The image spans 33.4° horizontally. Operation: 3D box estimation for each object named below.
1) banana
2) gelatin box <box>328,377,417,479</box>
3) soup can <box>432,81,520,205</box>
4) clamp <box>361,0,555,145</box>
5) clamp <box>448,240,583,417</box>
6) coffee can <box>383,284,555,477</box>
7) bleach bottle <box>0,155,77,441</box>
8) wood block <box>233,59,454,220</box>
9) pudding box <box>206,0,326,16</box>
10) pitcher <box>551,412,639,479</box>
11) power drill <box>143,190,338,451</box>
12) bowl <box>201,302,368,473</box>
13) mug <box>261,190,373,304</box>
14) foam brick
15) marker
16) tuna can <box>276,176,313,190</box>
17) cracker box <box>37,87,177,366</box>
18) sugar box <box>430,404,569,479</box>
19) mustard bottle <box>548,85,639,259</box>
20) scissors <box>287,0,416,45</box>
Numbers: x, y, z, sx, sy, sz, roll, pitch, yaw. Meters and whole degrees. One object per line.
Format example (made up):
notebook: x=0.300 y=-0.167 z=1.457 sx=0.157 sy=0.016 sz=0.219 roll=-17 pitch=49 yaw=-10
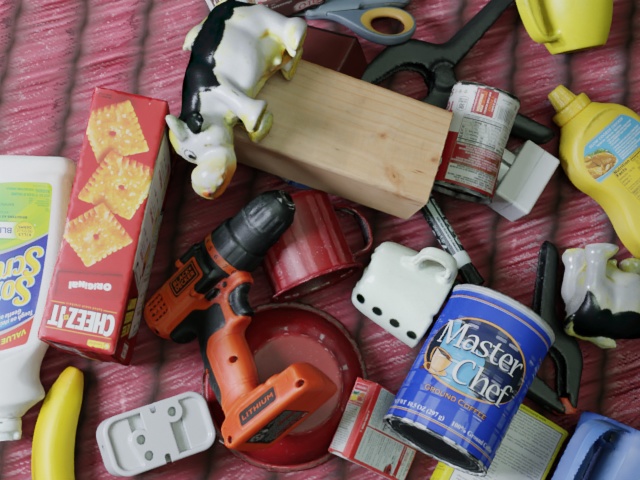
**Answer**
banana: x=-0.223 y=0.216 z=0.955 sx=0.069 sy=0.037 sz=0.198 roll=-13 pitch=85 yaw=-32
gelatin box: x=0.056 y=0.177 z=0.987 sx=0.089 sy=0.030 sz=0.073 roll=33 pitch=75 yaw=-40
soup can: x=0.145 y=-0.092 z=1.014 sx=0.068 sy=0.068 sz=0.102 roll=17 pitch=88 yaw=-6
clamp: x=0.125 y=-0.171 z=1.071 sx=0.210 sy=0.036 sz=0.164 roll=-4 pitch=80 yaw=-7
clamp: x=0.196 y=0.093 z=1.040 sx=0.120 sy=0.039 sz=0.171 roll=-13 pitch=76 yaw=-4
coffee can: x=0.133 y=0.125 z=0.955 sx=0.103 sy=0.103 sz=0.140 roll=32 pitch=73 yaw=-3
bleach bottle: x=-0.272 y=0.053 z=0.959 sx=0.102 sy=0.068 sz=0.251 roll=0 pitch=83 yaw=-8
wood block: x=0.004 y=-0.099 z=0.975 sx=0.206 sy=0.091 sz=0.090 roll=18 pitch=78 yaw=-4
pudding box: x=-0.061 y=-0.259 z=1.046 sx=0.113 sy=0.039 sz=0.090 roll=-22 pitch=69 yaw=-14
pitcher: x=0.243 y=0.284 z=0.967 sx=0.149 sy=0.145 sz=0.243 roll=29 pitch=80 yaw=3
power drill: x=-0.059 y=0.072 z=0.925 sx=0.185 sy=0.057 sz=0.188 roll=-44 pitch=57 yaw=23
bowl: x=-0.028 y=0.134 z=0.988 sx=0.162 sy=0.055 sz=0.162 roll=2 pitch=80 yaw=-9
mug: x=-0.007 y=0.001 z=0.998 sx=0.117 sy=0.093 sz=0.081 roll=-18 pitch=79 yaw=-17
foam brick: x=-0.002 y=-0.170 z=1.029 sx=0.078 sy=0.053 sz=0.051 roll=19 pitch=75 yaw=24
marker: x=0.125 y=-0.001 z=1.038 sx=0.020 sy=0.020 sz=0.121 roll=-25 pitch=71 yaw=-12
tuna can: x=-0.011 y=-0.094 z=1.038 sx=0.086 sy=0.034 sz=0.086 roll=1 pitch=81 yaw=-9
cracker box: x=-0.181 y=-0.005 z=0.930 sx=0.072 sy=0.164 sz=0.213 roll=12 pitch=79 yaw=-3
sugar box: x=0.153 y=0.235 z=1.006 sx=0.093 sy=0.048 sz=0.176 roll=30 pitch=81 yaw=-2
mustard bottle: x=0.298 y=-0.079 z=1.073 sx=0.096 sy=0.058 sz=0.191 roll=-40 pitch=89 yaw=-13
scissors: x=0.007 y=-0.216 z=1.058 sx=0.201 sy=0.016 sz=0.096 roll=-19 pitch=61 yaw=-12
